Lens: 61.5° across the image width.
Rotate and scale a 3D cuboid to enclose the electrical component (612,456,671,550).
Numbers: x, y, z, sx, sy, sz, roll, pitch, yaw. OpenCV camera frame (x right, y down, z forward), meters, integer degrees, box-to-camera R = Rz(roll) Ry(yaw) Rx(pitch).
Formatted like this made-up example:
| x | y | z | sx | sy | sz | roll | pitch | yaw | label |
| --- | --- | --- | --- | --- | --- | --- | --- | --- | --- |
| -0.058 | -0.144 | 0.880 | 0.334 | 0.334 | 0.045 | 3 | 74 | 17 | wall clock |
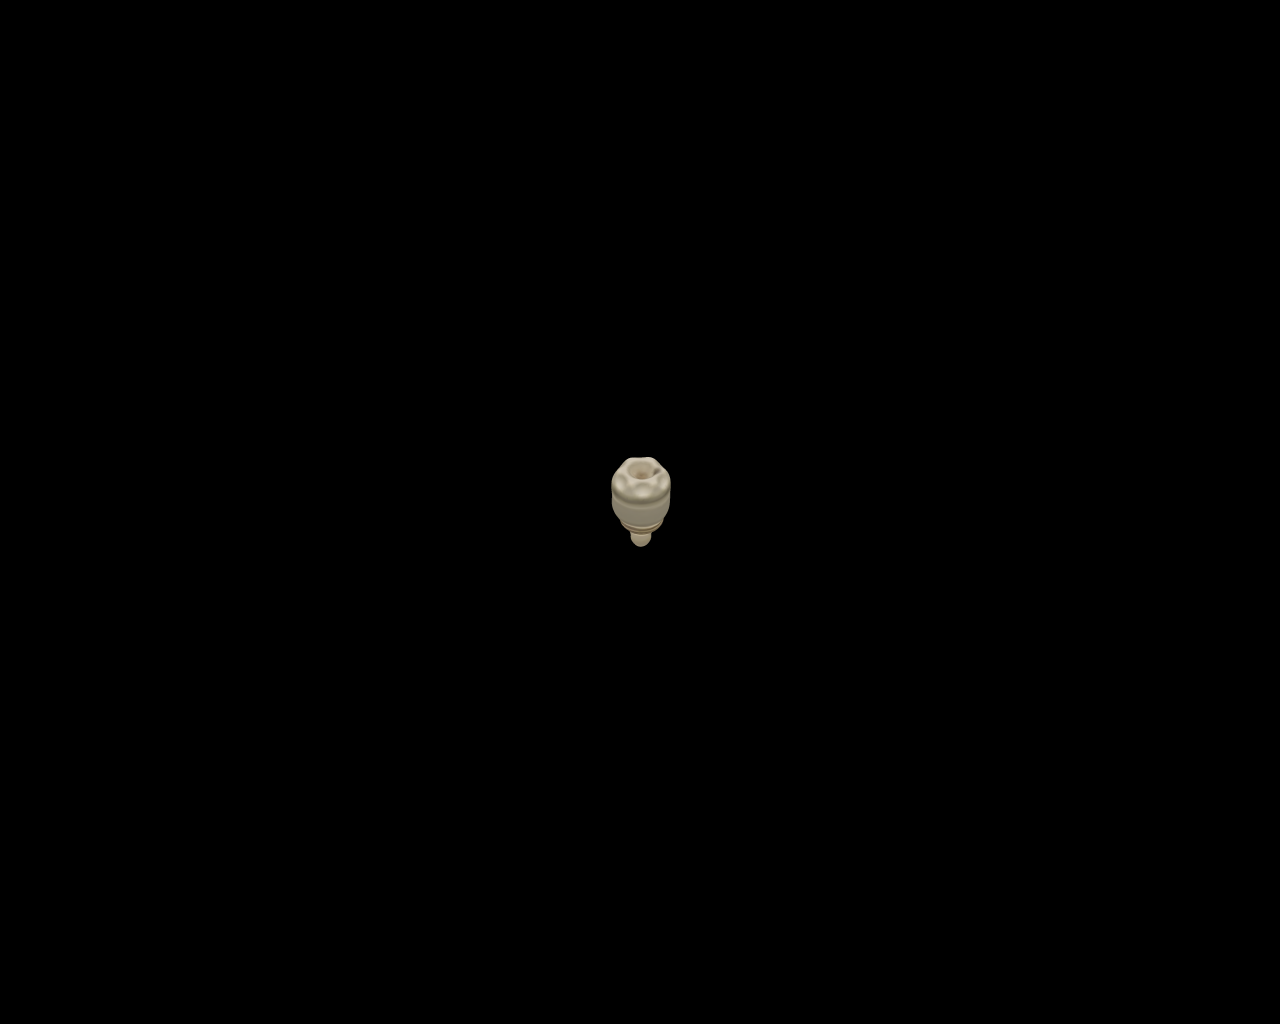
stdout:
| x | y | z | sx | sy | sz | roll | pitch | yaw | label |
| --- | --- | --- | --- | --- | --- | --- | --- | --- | --- |
| 0.001 | -0.003 | 0.650 | 0.035 | 0.061 | 0.035 | 0 | 42 | 0 | electrical component |
